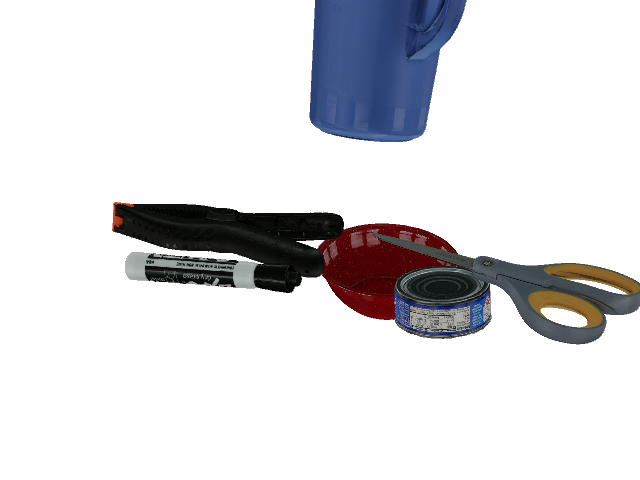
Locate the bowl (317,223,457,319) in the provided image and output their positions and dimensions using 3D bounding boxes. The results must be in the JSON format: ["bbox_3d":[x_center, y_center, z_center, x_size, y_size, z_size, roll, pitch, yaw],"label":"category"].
[{"bbox_3d":[0.074,0.042,1.199,0.162,0.055,0.162,0,30,0],"label":"bowl"}]

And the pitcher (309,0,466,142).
[{"bbox_3d":[0.061,-0.212,0.943,0.145,0.243,0.149,8,15,7],"label":"pitcher"}]

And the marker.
[{"bbox_3d":[-0.069,0.020,0.689,0.121,0.020,0.020,4,1,21],"label":"marker"}]

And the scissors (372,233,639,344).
[{"bbox_3d":[0.120,0.031,0.745,0.202,0.016,0.096,9,30,18],"label":"scissors"}]

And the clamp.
[{"bbox_3d":[-0.083,-0.006,0.940,0.210,0.036,0.164,6,13,-1],"label":"clamp"}]

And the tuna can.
[{"bbox_3d":[0.108,0.053,0.944,0.086,0.034,0.086,-4,21,1],"label":"tuna can"}]
